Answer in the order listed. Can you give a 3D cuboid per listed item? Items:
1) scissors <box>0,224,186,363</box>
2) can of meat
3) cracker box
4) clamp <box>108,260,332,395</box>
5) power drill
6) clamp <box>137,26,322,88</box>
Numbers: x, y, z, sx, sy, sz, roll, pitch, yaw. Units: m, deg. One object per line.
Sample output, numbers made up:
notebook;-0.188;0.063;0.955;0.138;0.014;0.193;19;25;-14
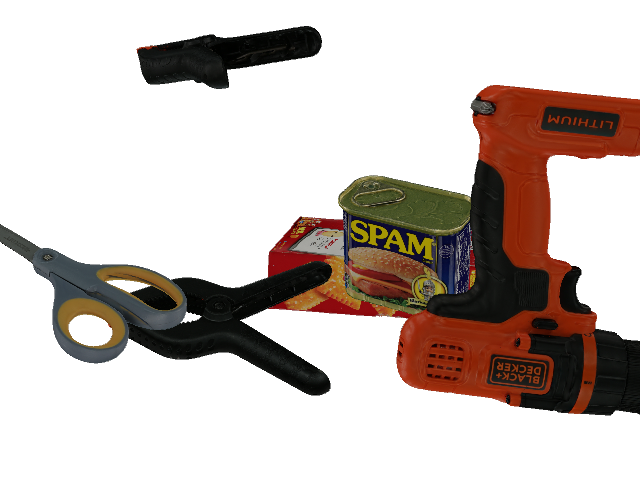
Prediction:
scissors;-0.189;0.029;0.722;0.202;0.016;0.096;16;40;15
can of meat;0.066;0.006;0.817;0.102;0.084;0.057;15;36;25
cracker box;0.063;0.030;1.145;0.214;0.072;0.164;5;14;9
clamp;-0.085;0.077;0.953;0.210;0.036;0.164;-1;37;-7
power drill;0.145;0.009;0.617;0.184;0.188;0.057;7;8;-4
clamp;-0.084;-0.153;0.884;0.120;0.039;0.172;-18;21;-36
